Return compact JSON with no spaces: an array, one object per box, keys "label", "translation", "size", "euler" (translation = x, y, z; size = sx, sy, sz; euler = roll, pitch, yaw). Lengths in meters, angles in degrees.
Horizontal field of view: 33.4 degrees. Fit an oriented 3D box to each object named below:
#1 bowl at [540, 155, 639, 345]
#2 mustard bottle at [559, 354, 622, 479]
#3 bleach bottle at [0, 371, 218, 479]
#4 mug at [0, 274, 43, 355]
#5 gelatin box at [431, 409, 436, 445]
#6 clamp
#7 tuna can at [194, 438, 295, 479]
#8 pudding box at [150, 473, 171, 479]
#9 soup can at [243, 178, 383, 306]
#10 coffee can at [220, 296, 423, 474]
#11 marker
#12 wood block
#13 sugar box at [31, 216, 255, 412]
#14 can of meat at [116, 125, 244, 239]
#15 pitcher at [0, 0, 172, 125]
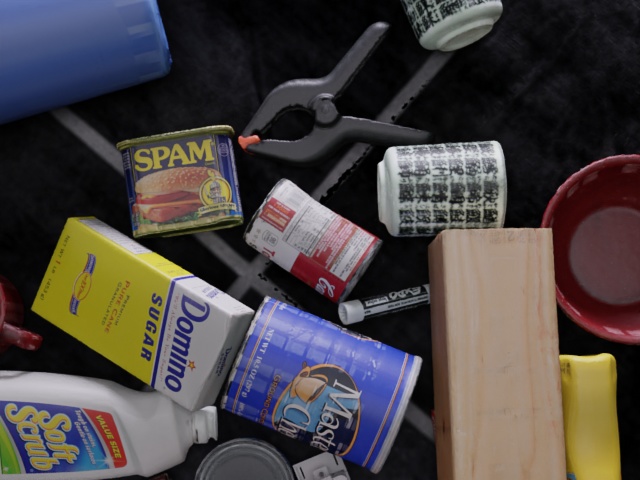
[{"label":"bowl","translation":[0.264,0.010,0.920],"size":[0.162,0.055,0.162],"euler":[0,83,1]},{"label":"mustard bottle","translation":[0.218,0.191,0.877],"size":[0.058,0.096,0.191],"euler":[-2,83,-2]},{"label":"bleach bottle","translation":[-0.213,0.153,0.902],"size":[0.251,0.068,0.102],"euler":[-2,99,-1]},{"label":"mug","translation":[-0.290,0.066,0.907],"size":[0.117,0.081,0.093],"euler":[19,84,3]},{"label":"gelatin box","translation":[0.144,0.176,0.913],"size":[0.089,0.030,0.073],"euler":[-7,82,0]},{"label":"clamp","translation":[0.015,-0.105,0.947],"size":[0.171,0.039,0.120],"euler":[-30,78,2]},{"label":"tuna can","translation":[-0.064,0.212,0.910],"size":[0.086,0.034,0.086],"euler":[0,83,1]},{"label":"pudding box","translation":[-0.162,0.259,0.891],"size":[0.113,0.039,0.090],"euler":[-22,102,0]},{"label":"soup can","translation":[-0.006,0.001,0.918],"size":[0.102,0.068,0.068],"euler":[34,84,5]},{"label":"coffee can","translation":[0.001,0.119,0.886],"size":[0.140,0.103,0.103],"euler":[22,84,4]},{"label":"marker","translation":[0.073,0.051,0.915],"size":[0.120,0.020,0.020],"euler":[-12,82,-24]},{"label":"wood block","translation":[0.140,0.099,0.863],"size":[0.090,0.091,0.206],"euler":[-1,81,-2]},{"label":"sugar box","translation":[-0.150,0.060,0.895],"size":[0.176,0.048,0.093],"euler":[29,103,21]},{"label":"can of meat","translation":[-0.120,-0.049,0.933],"size":[0.102,0.057,0.084],"euler":[-9,86,0]},{"label":"pitcher","translation":[-0.259,-0.176,0.923],"size":[0.242,0.145,0.149],"euler":[-14,95,-5]}]
